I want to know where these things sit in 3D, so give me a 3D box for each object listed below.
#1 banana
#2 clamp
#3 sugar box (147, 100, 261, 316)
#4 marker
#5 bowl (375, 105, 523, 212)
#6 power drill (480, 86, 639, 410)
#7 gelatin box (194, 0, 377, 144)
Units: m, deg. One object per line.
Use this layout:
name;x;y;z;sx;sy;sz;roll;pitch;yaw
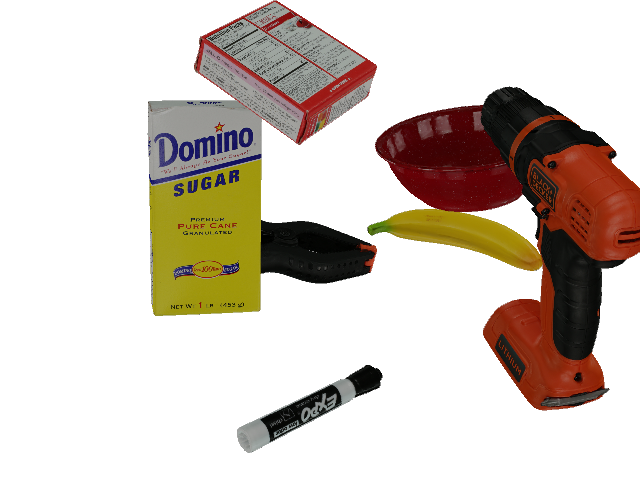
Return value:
banana;0.153;-0.002;1.154;0.198;0.037;0.069;11;38;28
clamp;-0.044;0.012;1.093;0.210;0.036;0.164;11;29;-8
sugar box;-0.096;-0.028;0.892;0.093;0.176;0.048;-3;16;-12
marker;-0.005;0.117;0.755;0.120;0.020;0.020;-22;12;-32
bowl;0.131;-0.067;0.926;0.162;0.055;0.162;-8;24;3
power drill;0.152;0.006;0.728;0.057;0.188;0.184;-10;34;-12
gelatin box;-0.022;-0.107;0.665;0.089;0.030;0.073;36;48;18
